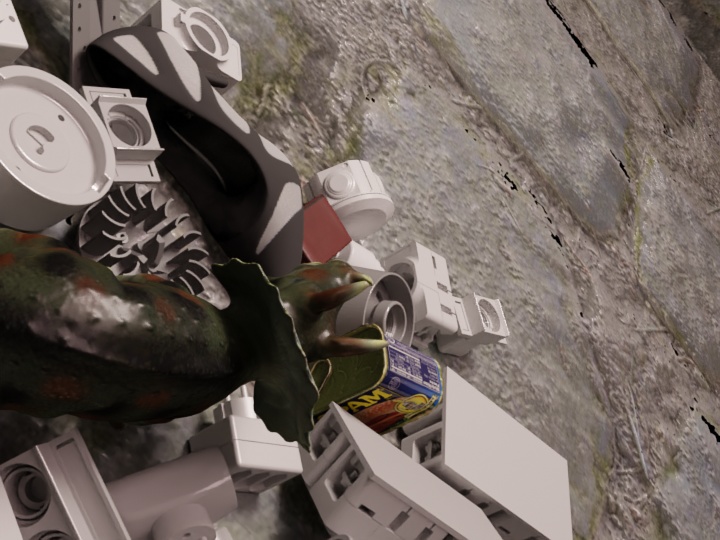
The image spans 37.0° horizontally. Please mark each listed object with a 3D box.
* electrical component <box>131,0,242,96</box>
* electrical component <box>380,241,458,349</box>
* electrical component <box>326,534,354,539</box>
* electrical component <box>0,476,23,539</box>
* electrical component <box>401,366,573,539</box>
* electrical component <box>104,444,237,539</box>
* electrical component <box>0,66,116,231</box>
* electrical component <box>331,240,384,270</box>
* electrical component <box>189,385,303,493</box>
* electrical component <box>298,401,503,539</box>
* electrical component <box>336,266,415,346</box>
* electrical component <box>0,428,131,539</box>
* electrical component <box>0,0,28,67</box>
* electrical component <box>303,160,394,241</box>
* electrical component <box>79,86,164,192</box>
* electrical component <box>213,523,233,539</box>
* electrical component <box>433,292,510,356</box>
[{"bbox_3d":[-0.152,-0.193,0.951,0.089,0.056,0.050,26,44,-41],"label":"electrical component"},{"bbox_3d":[0.054,0.023,1.060,0.056,0.050,0.089,28,43,-41],"label":"electrical component"},{"bbox_3d":[-0.032,0.226,0.724,0.060,0.108,0.108,48,33,-5],"label":"electrical component"},{"bbox_3d":[-0.245,0.155,0.525,0.150,0.062,0.089,-7,70,-56],"label":"electrical component"},{"bbox_3d":[0.116,0.189,0.999,0.186,0.060,0.105,39,37,-29],"label":"electrical component"},{"bbox_3d":[-0.114,0.156,0.675,0.077,0.044,0.079,-18,48,-17],"label":"electrical component"},{"bbox_3d":[-0.231,-0.078,0.740,0.108,0.060,0.108,34,40,-34],"label":"electrical component"},{"bbox_3d":[0.000,0.000,1.014,0.078,0.040,0.040,31,41,-37],"label":"electrical component"},{"bbox_3d":[-0.087,0.118,0.789,0.066,0.047,0.076,18,50,-47],"label":"electrical component"},{"bbox_3d":[0.037,0.196,0.840,0.186,0.060,0.105,39,6,-28],"label":"electrical component"},{"bbox_3d":[0.004,0.045,0.956,0.099,0.064,0.099,-7,99,-58],"label":"electrical component"},{"bbox_3d":[-0.167,0.162,0.620,0.121,0.079,0.063,63,3,6],"label":"electrical component"},{"bbox_3d":[-0.272,-0.180,0.753,0.083,0.076,0.047,-6,69,-55],"label":"electrical component"},{"bbox_3d":[-0.012,-0.062,1.014,0.080,0.080,0.051,10,51,-51],"label":"electrical component"},{"bbox_3d":[-0.187,-0.095,0.810,0.042,0.064,0.081,-3,67,-47],"label":"electrical component"},{"bbox_3d":[-0.107,0.182,0.713,0.048,0.048,0.062,-10,65,-57],"label":"electrical component"},{"bbox_3d":[0.110,0.058,1.097,0.081,0.064,0.042,16,51,-48],"label":"electrical component"}]
